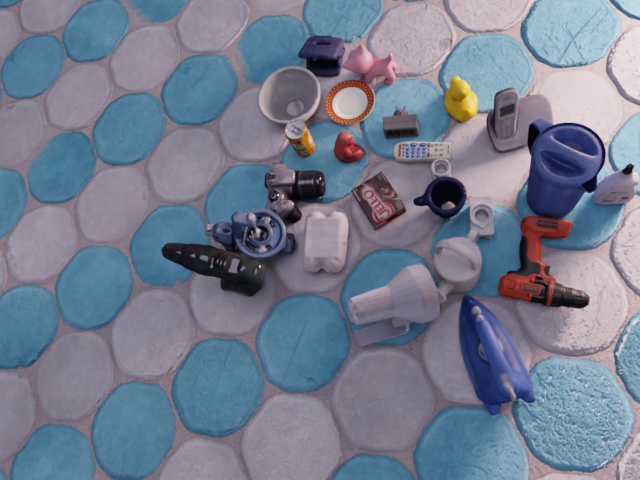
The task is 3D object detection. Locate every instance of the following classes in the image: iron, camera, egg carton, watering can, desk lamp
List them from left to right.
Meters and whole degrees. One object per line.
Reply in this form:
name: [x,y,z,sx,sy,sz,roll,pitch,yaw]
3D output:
camera: [-0.060,-0.121,1.394,0.136,0.101,0.143,-3,73,13]
egg carton: [0.012,0.005,1.354,0.107,0.069,0.150,0,73,13]
desk lamp: [0.148,0.143,1.202,0.203,0.214,0.118,-20,69,7]
watering can: [0.288,0.052,1.206,0.100,0.194,0.173,5,75,15]
iron: [0.345,0.218,1.170,0.118,0.142,0.258,-22,69,6]

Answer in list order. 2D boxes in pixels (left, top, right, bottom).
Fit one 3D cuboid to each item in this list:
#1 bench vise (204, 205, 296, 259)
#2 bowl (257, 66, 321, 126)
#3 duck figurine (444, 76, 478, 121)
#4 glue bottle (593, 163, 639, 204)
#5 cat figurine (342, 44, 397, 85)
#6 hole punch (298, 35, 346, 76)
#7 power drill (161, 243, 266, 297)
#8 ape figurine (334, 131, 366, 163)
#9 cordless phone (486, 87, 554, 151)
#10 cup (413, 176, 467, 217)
bench vise: [-0.179,-0.012,1.325,0.207,0.220,0.121,-12,71,10]
bowl: [-0.072,-0.361,1.485,0.167,0.075,0.167,-4,72,12]
duck figurine: [0.338,-0.345,1.375,0.077,0.086,0.104,-20,70,7]
glue bottle: [0.625,-0.120,1.190,0.078,0.173,0.037,1,73,14]
cat figurine: [0.125,-0.446,1.440,0.127,0.118,0.067,0,73,14]
hole punch: [0.005,-0.495,1.499,0.108,0.091,0.101,8,75,16]
power drill: [-0.222,0.068,1.316,0.229,0.209,0.076,9,76,16]
ape figurine: [0.066,-0.235,1.403,0.076,0.092,0.078,-16,70,9]
cordless phone: [0.448,-0.287,1.277,0.147,0.185,0.094,-21,69,7]
cup: [0.274,-0.084,1.305,0.117,0.095,0.091,-10,71,10]
